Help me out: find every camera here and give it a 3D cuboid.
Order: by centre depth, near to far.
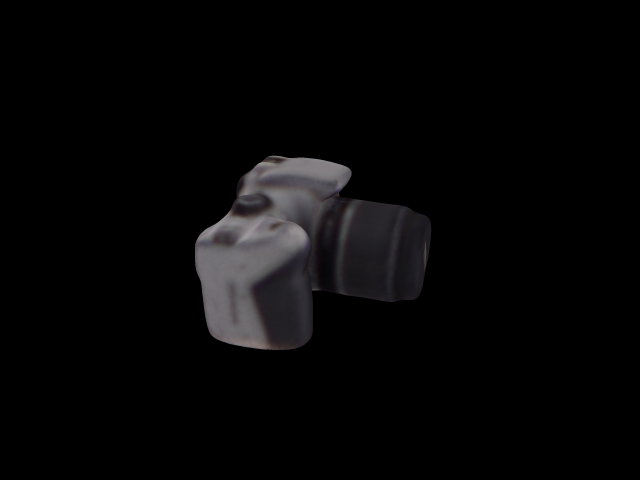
[{"bbox_3d":[0.004,0.001,0.400,0.136,0.101,0.143,8,28,16],"label":"camera"}]
